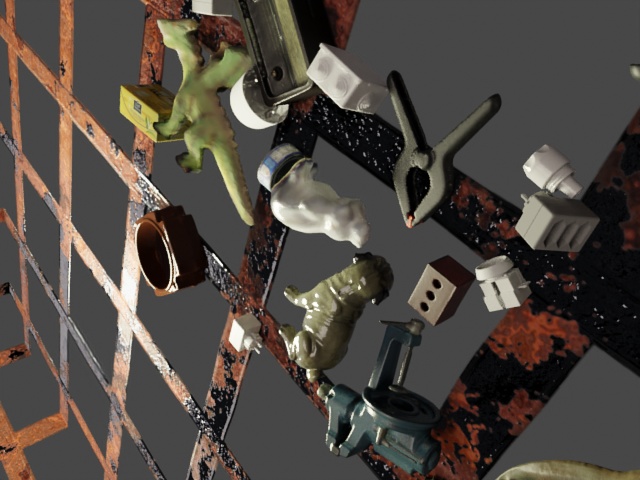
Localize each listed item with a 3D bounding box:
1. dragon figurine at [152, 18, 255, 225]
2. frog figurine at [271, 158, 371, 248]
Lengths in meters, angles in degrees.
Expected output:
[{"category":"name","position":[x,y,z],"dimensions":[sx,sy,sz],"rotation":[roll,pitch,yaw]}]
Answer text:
[{"category":"dragon figurine","position":[-0.186,-0.250,0.964],"dimensions":[0.413,0.123,0.238],"rotation":[51,126,11]},{"category":"frog figurine","position":[0.002,-0.041,0.810],"dimensions":[0.160,0.123,0.136],"rotation":[53,169,8]}]
